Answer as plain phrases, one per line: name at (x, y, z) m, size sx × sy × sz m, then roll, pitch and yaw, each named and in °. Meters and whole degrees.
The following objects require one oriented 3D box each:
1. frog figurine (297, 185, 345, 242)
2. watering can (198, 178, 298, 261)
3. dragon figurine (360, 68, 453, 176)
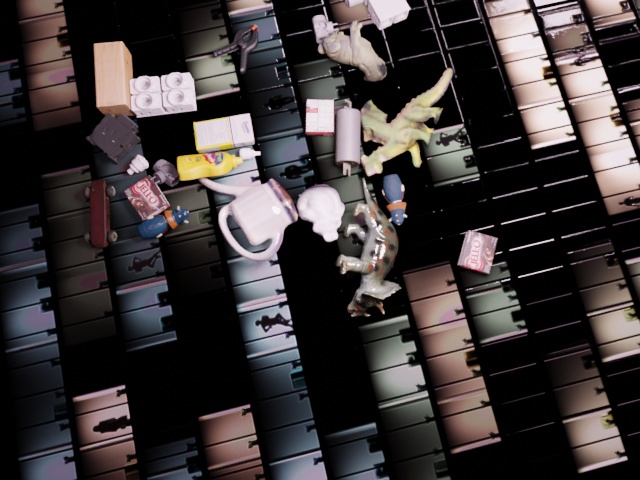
frog figurine at (0.005, -0.076, 1.510) m, size 0.137 × 0.120 × 0.162 m, roll -2°, pitch 68°, yaw -21°
watering can at (-0.207, -0.105, 1.521) m, size 0.225 × 0.102 × 0.352 m, roll -31°, pitch 72°, yaw -7°
dragon figurine at (0.239, -0.370, 1.583) m, size 0.243 × 0.121 × 0.414 m, roll 18°, pitch 78°, yaw 10°
